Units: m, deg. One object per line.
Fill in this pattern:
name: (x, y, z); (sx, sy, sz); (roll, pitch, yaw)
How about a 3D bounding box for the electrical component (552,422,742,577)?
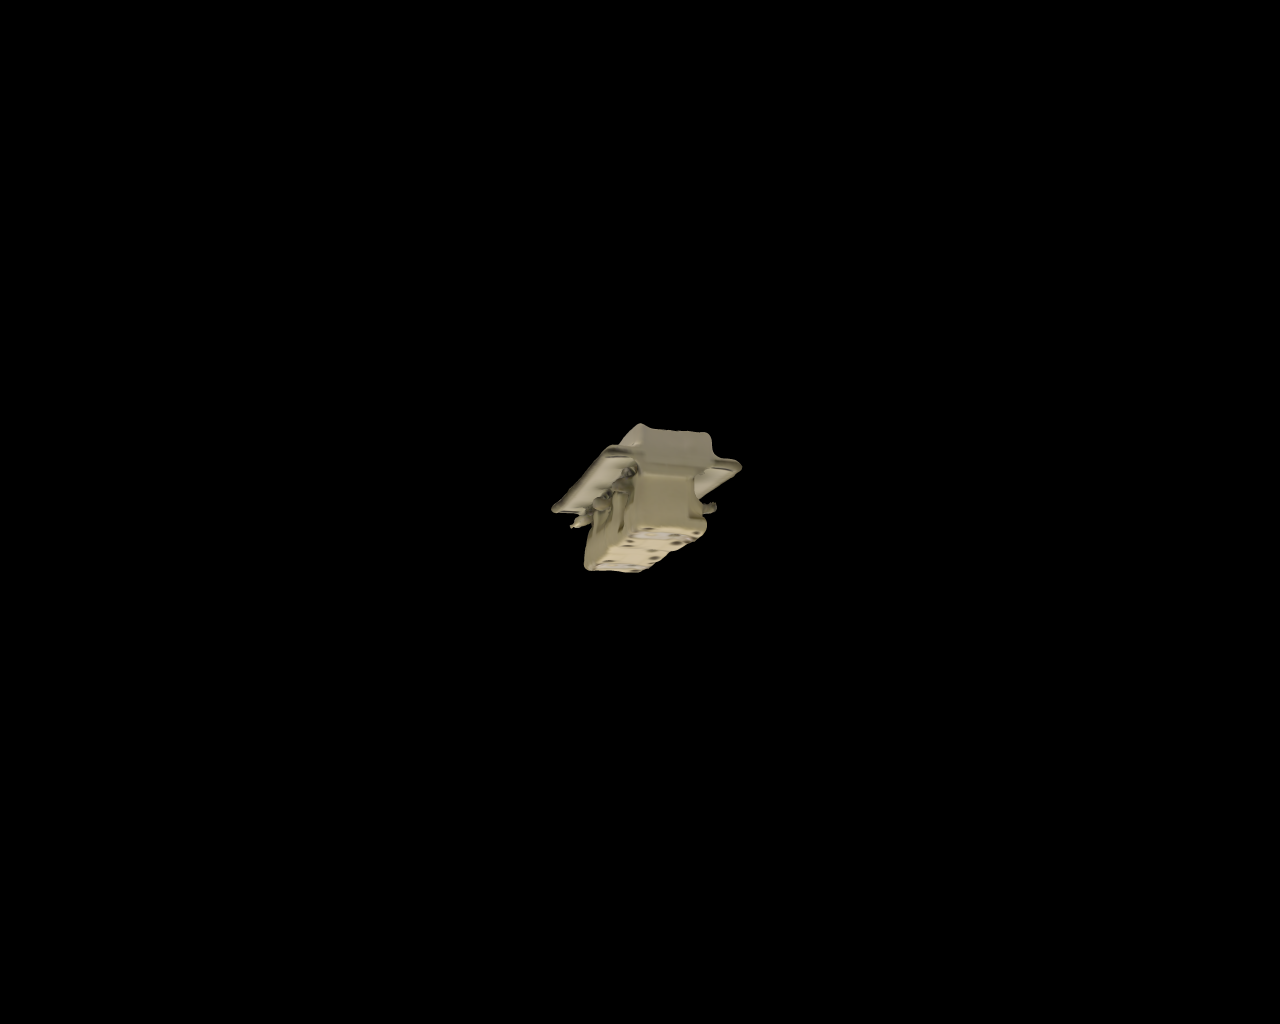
electrical component: (0.001, -0.003, 0.650); (0.079, 0.063, 0.121); (6, -17, -19)
